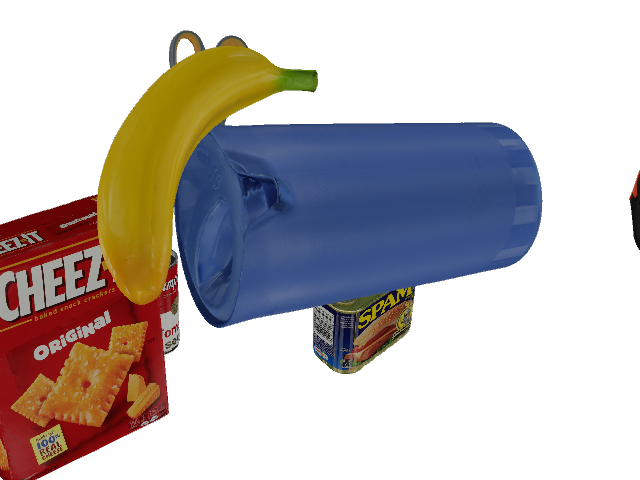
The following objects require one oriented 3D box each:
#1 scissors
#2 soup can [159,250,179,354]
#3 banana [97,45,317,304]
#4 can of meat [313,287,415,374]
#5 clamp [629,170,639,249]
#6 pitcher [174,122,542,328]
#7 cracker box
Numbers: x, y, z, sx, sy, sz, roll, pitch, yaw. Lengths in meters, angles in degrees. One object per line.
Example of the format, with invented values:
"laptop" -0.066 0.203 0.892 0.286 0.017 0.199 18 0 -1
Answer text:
"scissors" -0.091 -0.118 1.071 0.096 0.202 0.016 -26 12 -27
"soup can" -0.184 0.064 1.128 0.068 0.102 0.068 1 23 -1
"banana" -0.068 -0.048 0.533 0.070 0.037 0.197 17 46 15
"can of meat" 0.039 0.058 0.943 0.101 0.084 0.058 -32 52 -32
"clamp" 0.270 0.014 0.694 0.120 0.039 0.171 -3 46 -21
"pitcher" 0.023 -0.019 0.751 0.242 0.145 0.149 -6 33 -25
"cracker box" -0.219 0.083 0.918 0.163 0.214 0.072 -22 33 -36
